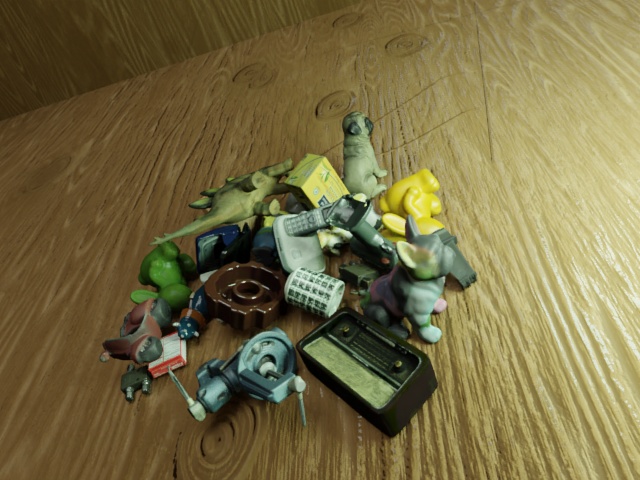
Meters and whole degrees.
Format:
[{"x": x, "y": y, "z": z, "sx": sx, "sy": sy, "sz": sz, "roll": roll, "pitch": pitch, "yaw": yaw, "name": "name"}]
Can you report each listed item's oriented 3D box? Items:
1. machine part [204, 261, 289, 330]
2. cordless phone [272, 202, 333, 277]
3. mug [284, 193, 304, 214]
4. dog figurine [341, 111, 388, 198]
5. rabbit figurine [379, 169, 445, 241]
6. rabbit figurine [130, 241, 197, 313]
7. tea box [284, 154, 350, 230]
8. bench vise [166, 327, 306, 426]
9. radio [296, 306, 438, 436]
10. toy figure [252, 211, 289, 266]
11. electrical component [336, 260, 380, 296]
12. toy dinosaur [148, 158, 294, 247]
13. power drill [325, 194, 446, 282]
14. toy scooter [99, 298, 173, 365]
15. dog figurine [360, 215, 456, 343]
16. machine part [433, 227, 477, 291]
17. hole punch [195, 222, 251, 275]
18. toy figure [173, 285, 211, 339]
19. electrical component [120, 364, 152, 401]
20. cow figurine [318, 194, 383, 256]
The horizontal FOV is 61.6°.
[{"x": -0.150, "y": 0.113, "z": 1.114, "sx": 0.179, "sy": 0.056, "sz": 0.179, "roll": 7, "pitch": 32, "yaw": -5, "name": "machine part"}, {"x": -0.002, "y": -0.003, "z": 1.146, "sx": 0.184, "sy": 0.088, "sz": 0.147, "roll": -22, "pitch": 62, "yaw": 11, "name": "cordless phone"}, {"x": -0.036, "y": -0.095, "z": 1.363, "sx": 0.110, "sy": 0.080, "sz": 0.107, "roll": 0, "pitch": 50, "yaw": 41, "name": "mug"}, {"x": 0.088, "y": -0.205, "z": 1.345, "sx": 0.121, "sy": 0.190, "sz": 0.172, "roll": -10, "pitch": 39, "yaw": 17, "name": "dog figurine"}, {"x": 0.205, "y": -0.048, "z": 1.145, "sx": 0.162, "sy": 0.121, "sz": 0.173, "roll": -17, "pitch": 56, "yaw": -11, "name": "rabbit figurine"}, {"x": -0.360, "y": 0.104, "z": 1.249, "sx": 0.159, "sy": 0.121, "sz": 0.170, "roll": -32, "pitch": 51, "yaw": -7, "name": "rabbit figurine"}, {"x": 0.003, "y": -0.110, "z": 1.269, "sx": 0.068, "sy": 0.169, "sz": 0.098, "roll": 20, "pitch": 69, "yaw": 42, "name": "tea box"}, {"x": -0.116, "y": 0.237, "z": 0.923, "sx": 0.223, "sy": 0.128, "sz": 0.241, "roll": -25, "pitch": 15, "yaw": -32, "name": "bench vise"}, {"x": 0.077, "y": 0.210, "z": 0.908, "sx": 0.131, "sy": 0.073, "sz": 0.230, "roll": -38, "pitch": 39, "yaw": -21, "name": "radio"}, {"x": -0.110, "y": -0.003, "z": 1.278, "sx": 0.089, "sy": 0.082, "sz": 0.180, "roll": 17, "pitch": 32, "yaw": -4, "name": "toy figure"}, {"x": 0.077, "y": 0.079, "z": 1.110, "sx": 0.078, "sy": 0.045, "sz": 0.102, "roll": -14, "pitch": 26, "yaw": -42, "name": "electrical component"}, {"x": -0.187, "y": -0.090, "z": 1.230, "sx": 0.199, "sy": 0.105, "sz": 0.471, "roll": -12, "pitch": 14, "yaw": 31, "name": "toy dinosaur"}, {"x": 0.120, "y": 0.002, "z": 1.050, "sx": 0.232, "sy": 0.207, "sz": 0.086, "roll": 24, "pitch": 81, "yaw": 52, "name": "power drill"}, {"x": -0.387, "y": 0.198, "z": 1.122, "sx": 0.135, "sy": 0.075, "sz": 0.184, "roll": -19, "pitch": 32, "yaw": 6, "name": "toy scooter"}, {"x": 0.145, "y": 0.065, "z": 0.940, "sx": 0.192, "sy": 0.219, "sz": 0.108, "roll": 2, "pitch": 39, "yaw": 29, "name": "dog figurine"}, {"x": 0.252, "y": 0.034, "z": 1.041, "sx": 0.084, "sy": 0.039, "sz": 0.139, "roll": -17, "pitch": 53, "yaw": -18, "name": "machine part"}, {"x": -0.219, "y": 0.029, "z": 1.221, "sx": 0.092, "sy": 0.142, "sz": 0.116, "roll": 20, "pitch": 38, "yaw": 22, "name": "hole punch"}, {"x": -0.265, "y": 0.159, "z": 1.169, "sx": 0.064, "sy": 0.057, "sz": 0.154, "roll": 10, "pitch": 43, "yaw": 16, "name": "toy figure"}, {"x": -0.373, "y": 0.283, "z": 1.096, "sx": 0.063, "sy": 0.021, "sz": 0.094, "roll": -24, "pitch": 35, "yaw": -2, "name": "electrical component"}, {"x": 0.059, "y": -0.019, "z": 1.216, "sx": 0.167, "sy": 0.098, "sz": 0.068, "roll": -36, "pitch": 37, "yaw": 13, "name": "cow figurine"}]
